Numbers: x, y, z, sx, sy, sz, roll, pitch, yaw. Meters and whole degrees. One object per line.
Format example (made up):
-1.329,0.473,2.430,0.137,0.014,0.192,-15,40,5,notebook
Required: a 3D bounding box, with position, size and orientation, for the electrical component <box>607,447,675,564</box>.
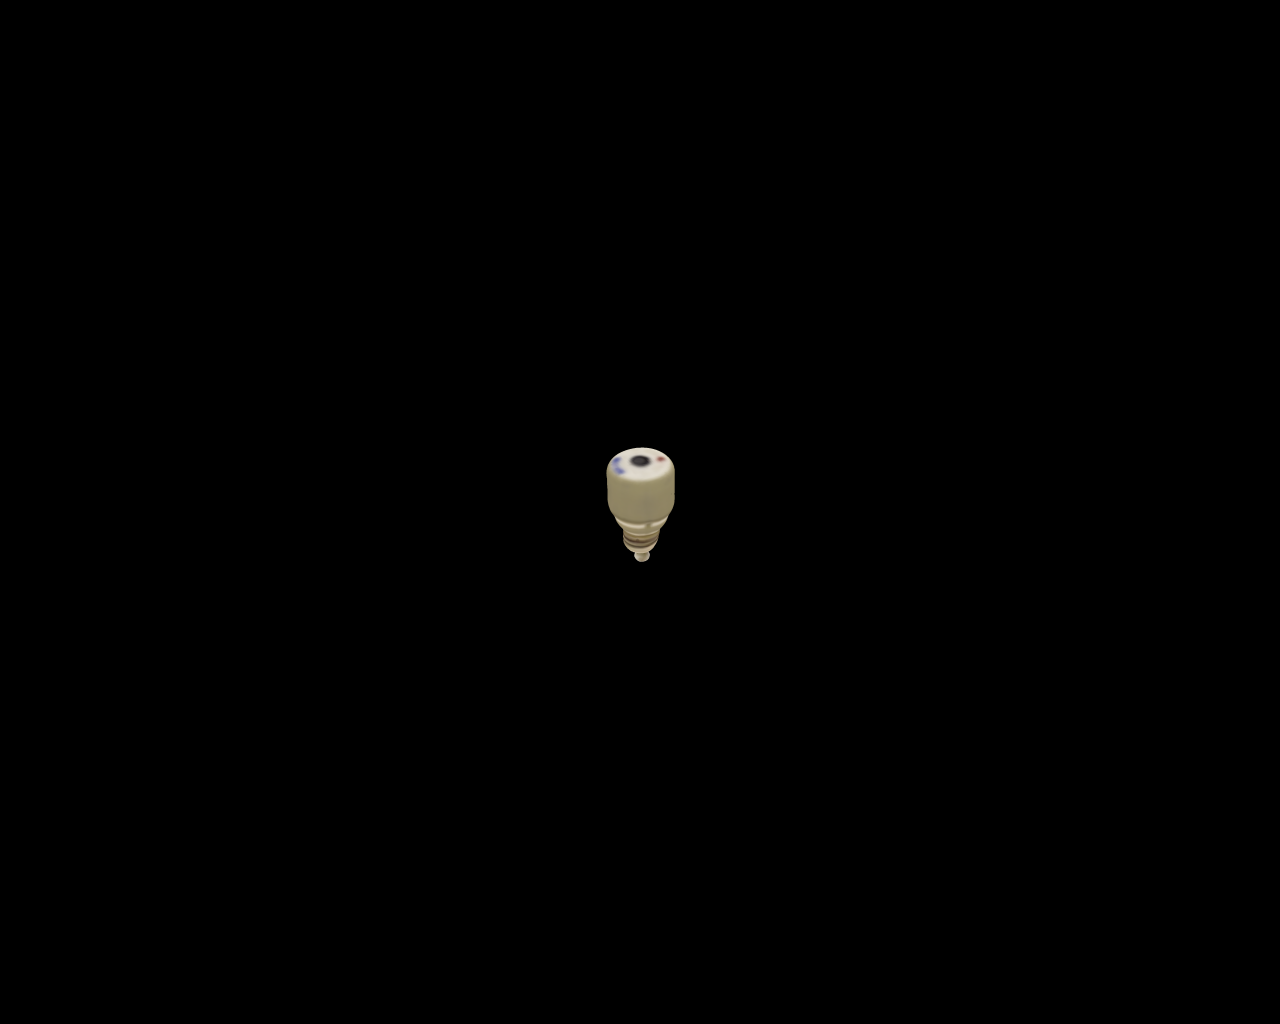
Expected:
0.001,-0.003,0.650,0.040,0.078,0.040,0,36,0,electrical component
